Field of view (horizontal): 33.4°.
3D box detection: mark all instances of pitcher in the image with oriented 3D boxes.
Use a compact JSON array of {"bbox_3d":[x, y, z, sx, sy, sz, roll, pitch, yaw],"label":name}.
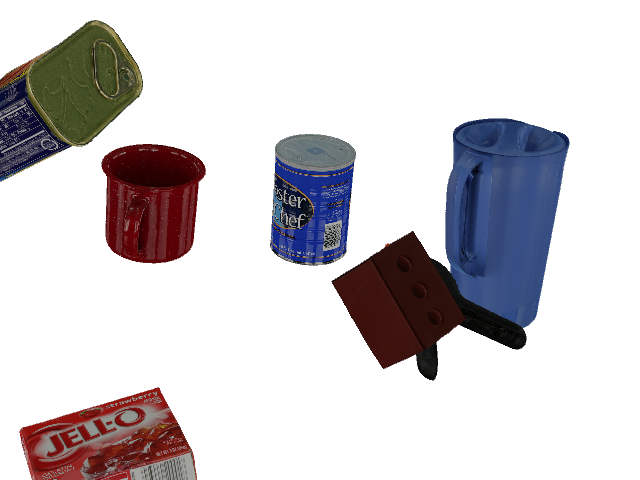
[{"bbox_3d":[0.210,-0.014,1.273,0.149,0.243,0.145,0,25,-4],"label":"pitcher"}]

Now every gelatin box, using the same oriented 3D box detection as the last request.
[{"bbox_3d":[-0.125,0.126,0.626,0.089,0.030,0.073,-14,27,-18],"label":"gelatin box"}]

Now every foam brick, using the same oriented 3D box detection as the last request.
[{"bbox_3d":[0.057,0.044,0.779,0.052,0.078,0.051,-29,-2,-43],"label":"foam brick"}]

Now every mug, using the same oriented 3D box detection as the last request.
[{"bbox_3d":[-0.155,-0.026,0.966,0.093,0.081,0.117,9,29,1],"label":"mug"}]

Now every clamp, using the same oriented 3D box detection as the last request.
[{"bbox_3d":[0.121,0.063,1.054,0.120,0.039,0.171,-4,44,-25],"label":"clamp"}]

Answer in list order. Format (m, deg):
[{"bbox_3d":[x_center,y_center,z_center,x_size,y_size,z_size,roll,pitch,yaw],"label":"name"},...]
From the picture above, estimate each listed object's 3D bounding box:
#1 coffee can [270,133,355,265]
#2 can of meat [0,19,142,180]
[{"bbox_3d":[-0.011,-0.053,1.376,0.103,0.140,0.103,3,28,-2],"label":"coffee can"},{"bbox_3d":[-0.177,-0.088,0.685,0.084,0.057,0.102,-20,23,32],"label":"can of meat"}]
